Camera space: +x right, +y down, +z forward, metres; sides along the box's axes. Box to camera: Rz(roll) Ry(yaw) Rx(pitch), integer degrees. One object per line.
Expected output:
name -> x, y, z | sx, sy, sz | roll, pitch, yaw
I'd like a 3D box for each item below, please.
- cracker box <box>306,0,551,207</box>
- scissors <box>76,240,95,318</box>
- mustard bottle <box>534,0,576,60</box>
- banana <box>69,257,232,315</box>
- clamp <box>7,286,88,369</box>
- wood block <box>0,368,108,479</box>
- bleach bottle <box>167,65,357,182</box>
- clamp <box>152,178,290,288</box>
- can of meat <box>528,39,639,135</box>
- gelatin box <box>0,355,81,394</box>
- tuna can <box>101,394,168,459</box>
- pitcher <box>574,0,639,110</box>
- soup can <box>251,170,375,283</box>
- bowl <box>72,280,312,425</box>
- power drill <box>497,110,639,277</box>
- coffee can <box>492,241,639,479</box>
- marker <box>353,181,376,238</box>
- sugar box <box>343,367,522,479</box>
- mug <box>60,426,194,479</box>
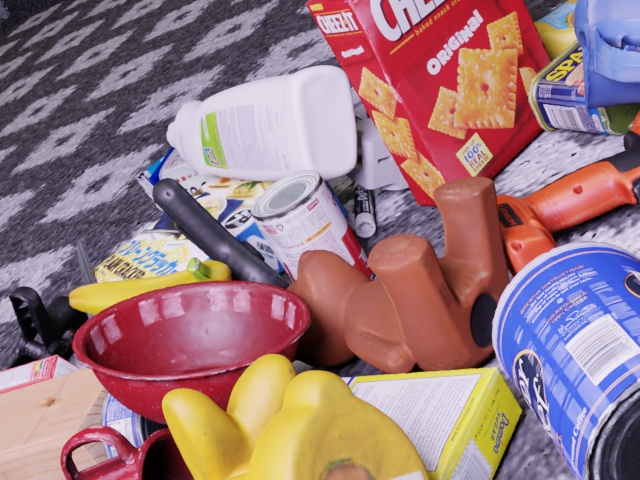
cracker box -> 0.111, -0.160, 0.929 | 0.164, 0.213, 0.072 | -42, 26, -22
scissors -> -0.200, 0.054, 0.987 | 0.096, 0.016, 0.202 | -48, 42, 39
mustard bottle -> 0.258, -0.208, 1.041 | 0.191, 0.058, 0.096 | -31, 24, -1
banana -> -0.130, 0.040, 0.876 | 0.198, 0.069, 0.037 | -17, 51, 47
clamp -> -0.269, 0.112, 0.996 | 0.164, 0.036, 0.210 | -64, -5, 4
wood block -> -0.227, 0.174, 0.833 | 0.206, 0.090, 0.090 | -19, 26, 25
bleach bottle -> -0.071, -0.108, 1.010 | 0.067, 0.102, 0.251 | -17, 15, -36
clamp -> -0.070, 0.018, 0.899 | 0.039, 0.171, 0.120 | -45, -3, -1
can of meat -> 0.246, -0.135, 0.921 | 0.102, 0.057, 0.084 | -41, 29, -19
gelatin box -> -0.219, 0.133, 0.901 | 0.073, 0.089, 0.030 | -17, 51, 31
tuna can -> -0.120, 0.139, 0.782 | 0.034, 0.086, 0.086 | -16, 28, 26
pitcher -> 0.304, -0.160, 0.754 | 0.243, 0.145, 0.149 | -2, 73, 13
soup can -> -0.006, 0.001, 0.894 | 0.068, 0.102, 0.068 | -25, 25, 12
bowl -> -0.083, 0.081, 0.727 | 0.162, 0.055, 0.162 | -5, 18, 1
power drill -> 0.216, -0.027, 0.752 | 0.187, 0.057, 0.184 | -27, 21, 2
coffee can -> 0.162, 0.074, 0.565 | 0.103, 0.102, 0.140 | -30, 25, 3
marker -> 0.041, -0.038, 1.014 | 0.020, 0.020, 0.121 | -25, 25, 13
sugar box -> 0.031, 0.131, 0.678 | 0.177, 0.048, 0.093 | -12, 30, 42
mug -> -0.125, 0.171, 0.697 | 0.082, 0.117, 0.093 | -25, 22, 24
